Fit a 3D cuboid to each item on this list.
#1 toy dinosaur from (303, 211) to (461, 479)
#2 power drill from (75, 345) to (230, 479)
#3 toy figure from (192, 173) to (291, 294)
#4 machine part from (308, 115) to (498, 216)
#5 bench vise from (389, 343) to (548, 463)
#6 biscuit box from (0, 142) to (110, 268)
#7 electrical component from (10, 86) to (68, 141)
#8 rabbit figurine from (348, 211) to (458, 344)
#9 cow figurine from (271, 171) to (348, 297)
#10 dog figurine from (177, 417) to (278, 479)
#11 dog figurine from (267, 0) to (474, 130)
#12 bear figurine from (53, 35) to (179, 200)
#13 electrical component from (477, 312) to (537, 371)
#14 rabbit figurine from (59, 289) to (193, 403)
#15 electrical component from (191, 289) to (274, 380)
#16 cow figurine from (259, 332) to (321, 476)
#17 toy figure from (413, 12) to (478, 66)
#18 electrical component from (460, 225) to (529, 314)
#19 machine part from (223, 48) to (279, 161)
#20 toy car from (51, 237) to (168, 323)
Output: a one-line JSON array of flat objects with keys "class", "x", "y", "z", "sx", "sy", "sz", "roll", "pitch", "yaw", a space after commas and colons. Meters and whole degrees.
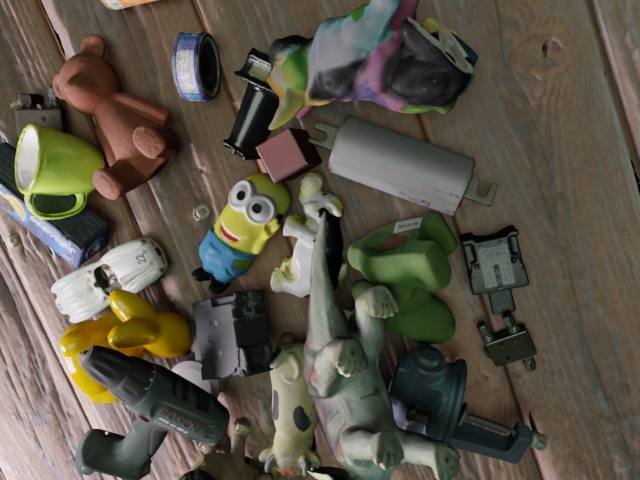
[{"class": "toy dinosaur", "x": 0.035, "y": 0.184, "z": 0.645, "sx": 0.192, "sy": 0.131, "sz": 0.405, "roll": -37, "pitch": 62, "yaw": 51}, {"class": "power drill", "x": -0.261, "y": 0.248, "z": 0.753, "sx": 0.232, "sy": 0.086, "sz": 0.207, "roll": 31, "pitch": 112, "yaw": -25}, {"class": "toy figure", "x": -0.109, "y": -0.012, "z": 0.734, "sx": 0.082, "sy": 0.089, "sz": 0.180, "roll": 28, "pitch": 116, "yaw": -10}, {"class": "machine part", "x": 0.100, "y": -0.093, "z": 0.673, "sx": 0.243, "sy": 0.079, "sz": 0.079, "roll": 21, "pitch": 106, "yaw": 5}, {"class": "bench vise", "x": 0.170, "y": 0.246, "z": 0.717, "sx": 0.241, "sy": 0.129, "sz": 0.223, "roll": 16, "pitch": 115, "yaw": 8}, {"class": "biscuit box", "x": -0.406, "y": -0.050, "z": 0.782, "sx": 0.203, "sy": 0.063, "sz": 0.059, "roll": 39, "pitch": 137, "yaw": 0}, {"class": "electrical component", "x": -0.405, "y": -0.167, "z": 0.776, "sx": 0.078, "sy": 0.045, "sz": 0.102, "roll": -9, "pitch": 105, "yaw": -11}, {"class": "rabbit figurine", "x": 0.112, "y": 0.073, "z": 0.695, "sx": 0.159, "sy": 0.121, "sz": 0.170, "roll": -16, "pitch": 115, "yaw": 18}, {"class": "cow figurine", "x": -0.002, "y": -0.003, "z": 0.719, "sx": 0.098, "sy": 0.068, "sz": 0.167, "roll": 17, "pitch": 106, "yaw": 7}, {"class": "dog figurine", "x": -0.140, "y": 0.379, "z": 0.775, "sx": 0.121, "sy": 0.190, "sz": 0.172, "roll": -41, "pitch": 94, "yaw": 17}, {"class": "dog figurine", "x": 0.038, "y": -0.183, "z": 0.616, "sx": 0.219, "sy": 0.108, "sz": 0.191, "roll": -36, "pitch": 97, "yaw": 37}, {"class": "bear figurine", "x": -0.280, "y": -0.167, "z": 0.707, "sx": 0.120, "sy": 0.132, "sz": 0.195, "roll": -37, "pitch": 100, "yaw": 15}, {"class": "electrical component", "x": 0.254, "y": 0.143, "z": 0.725, "sx": 0.063, "sy": 0.021, "sz": 0.094, "roll": -26, "pitch": 107, "yaw": 18}, {"class": "rabbit figurine", "x": -0.273, "y": 0.140, "z": 0.781, "sx": 0.173, "sy": 0.122, "sz": 0.162, "roll": -9, "pitch": 139, "yaw": -10}, {"class": "electrical component", "x": -0.130, "y": 0.135, "z": 0.752, "sx": 0.134, "sy": 0.058, "sz": 0.115, "roll": -20, "pitch": 75, "yaw": 45}, {"class": "cow figurine", "x": -0.032, "y": 0.239, "z": 0.753, "sx": 0.086, "sy": 0.127, "sz": 0.194, "roll": 2, "pitch": 101, "yaw": 13}, {"class": "toy figure", "x": 0.114, "y": -0.239, "z": 0.649, "sx": 0.154, "sy": 0.057, "sz": 0.064, "roll": 30, "pitch": 69, "yaw": 5}, {"class": "electrical component", "x": 0.228, "y": 0.045, "z": 0.697, "sx": 0.075, "sy": 0.048, "sz": 0.119, "roll": -9, "pitch": 100, "yaw": 13}, {"class": "machine part", "x": -0.083, "y": -0.175, "z": 0.712, "sx": 0.084, "sy": 0.039, "sz": 0.138, "roll": 21, "pitch": 105, "yaw": -3}, {"class": "toy car", "x": -0.318, "y": 0.061, "z": 0.803, "sx": 0.202, "sy": 0.056, "sz": 0.073, "roll": -27, "pitch": 97, "yaw": 15}]
